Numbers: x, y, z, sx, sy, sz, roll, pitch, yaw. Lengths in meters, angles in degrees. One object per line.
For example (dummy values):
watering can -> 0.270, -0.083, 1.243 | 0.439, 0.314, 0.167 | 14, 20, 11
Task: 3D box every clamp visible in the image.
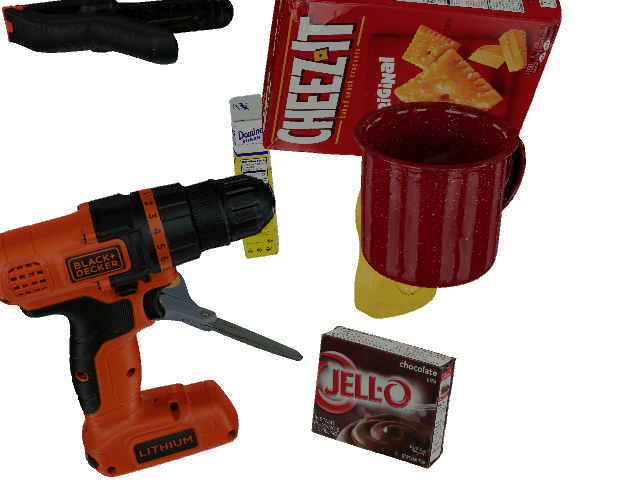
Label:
clamp -> -0.152, -0.163, 0.799 | 0.172, 0.039, 0.120 | 11, 23, 23

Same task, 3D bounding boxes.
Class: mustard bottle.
mustard bottle -> 0.080, -0.019, 1.112 | 0.096, 0.192, 0.058 | -16, 27, -32

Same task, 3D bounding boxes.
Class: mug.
mug -> 0.074, -0.030, 0.627 | 0.117, 0.081, 0.093 | -21, 36, -32

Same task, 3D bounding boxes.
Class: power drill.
power drill -> -0.107, 0.054, 0.700 | 0.184, 0.187, 0.057 | -14, 28, -8

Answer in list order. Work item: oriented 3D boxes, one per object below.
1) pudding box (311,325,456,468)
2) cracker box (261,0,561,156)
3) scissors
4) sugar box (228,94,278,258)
pudding box -> 0.052, 0.129, 0.893 | 0.114, 0.090, 0.039 | 12, 17, 23
cracker box -> 0.066, -0.141, 0.859 | 0.213, 0.072, 0.164 | 3, -39, -8
scissors -> -0.104, 0.059, 0.945 | 0.202, 0.016, 0.096 | 12, 28, 7
sugar box -> -0.081, -0.077, 1.279 | 0.048, 0.176, 0.093 | -8, 25, -5
